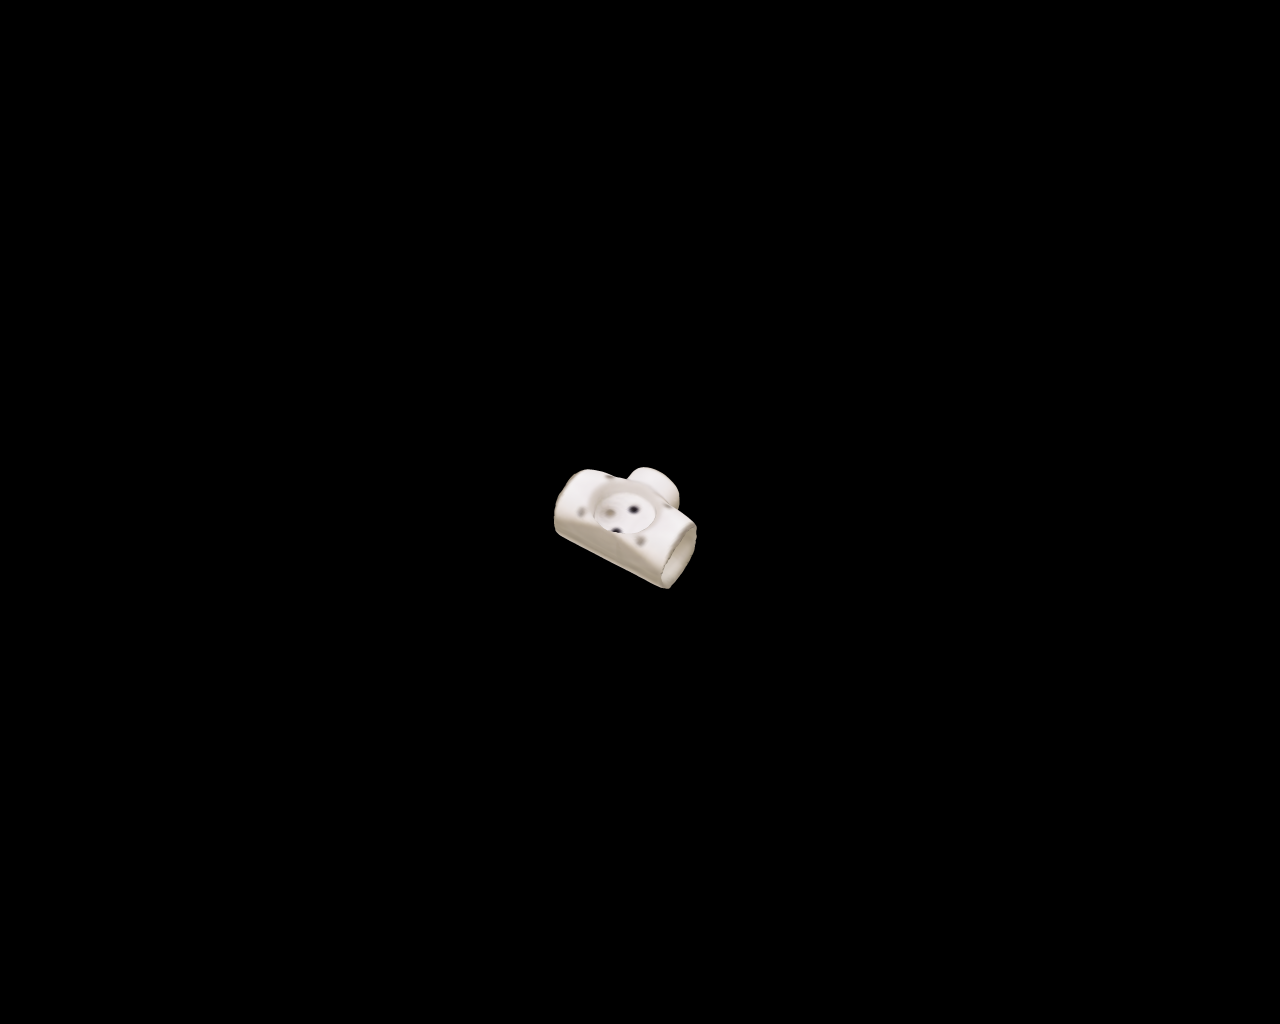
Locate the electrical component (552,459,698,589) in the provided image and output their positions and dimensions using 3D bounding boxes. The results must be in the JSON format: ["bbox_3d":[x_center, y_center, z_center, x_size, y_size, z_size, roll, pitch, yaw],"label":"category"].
[{"bbox_3d":[0.001,-0.003,0.650,0.077,0.079,0.044,27,-33,19],"label":"electrical component"}]
